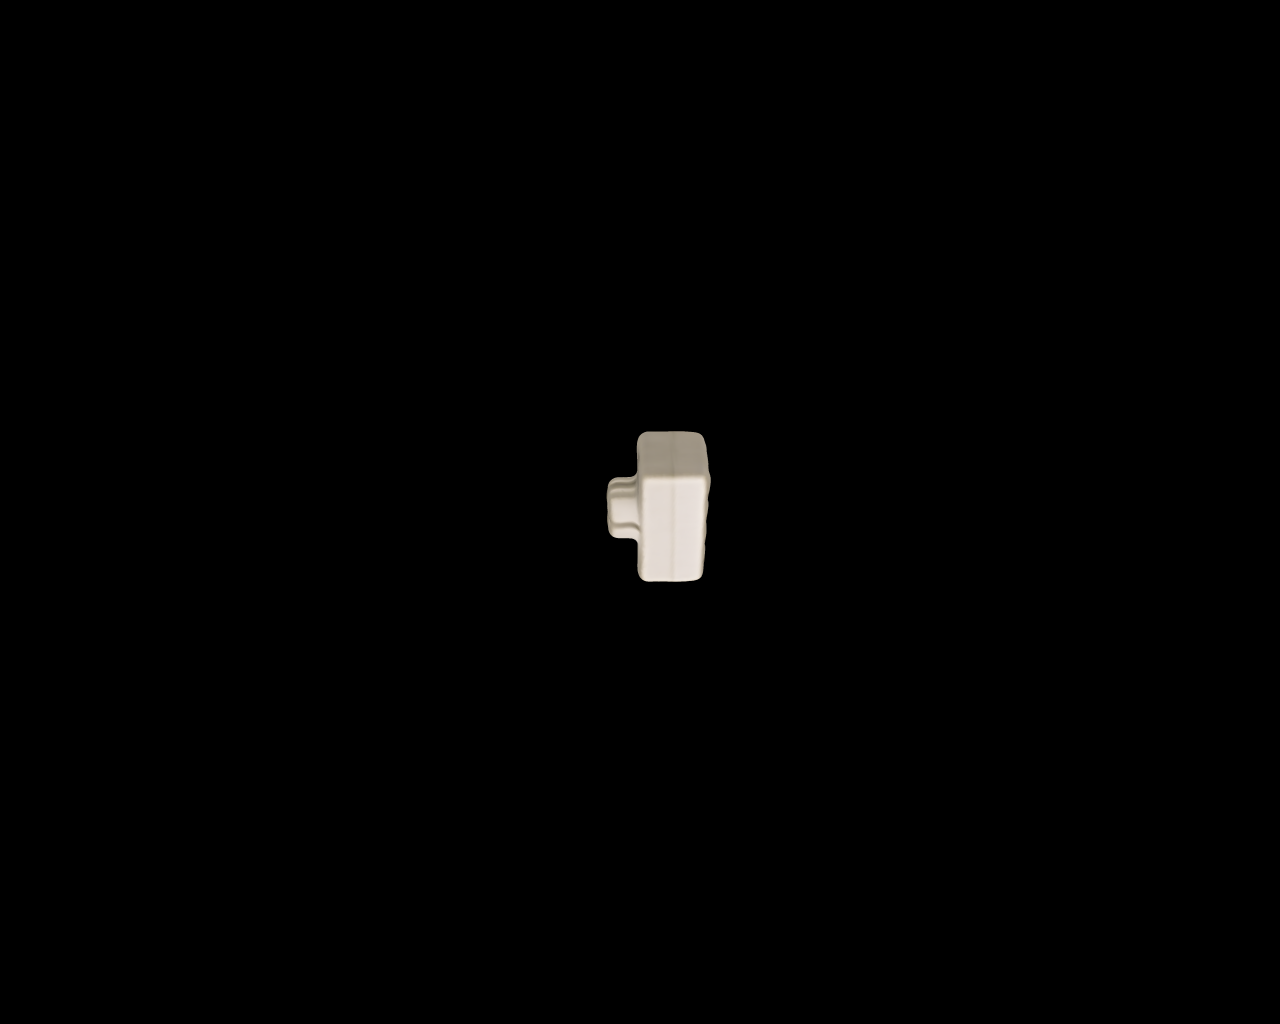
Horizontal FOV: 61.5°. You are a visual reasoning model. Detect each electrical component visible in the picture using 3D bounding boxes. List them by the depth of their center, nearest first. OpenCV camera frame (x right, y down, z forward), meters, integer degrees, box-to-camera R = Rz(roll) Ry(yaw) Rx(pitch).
[{"bbox_3d":[0.001,-0.003,0.650,0.076,0.083,0.047,0,40,0],"label":"electrical component"}]
